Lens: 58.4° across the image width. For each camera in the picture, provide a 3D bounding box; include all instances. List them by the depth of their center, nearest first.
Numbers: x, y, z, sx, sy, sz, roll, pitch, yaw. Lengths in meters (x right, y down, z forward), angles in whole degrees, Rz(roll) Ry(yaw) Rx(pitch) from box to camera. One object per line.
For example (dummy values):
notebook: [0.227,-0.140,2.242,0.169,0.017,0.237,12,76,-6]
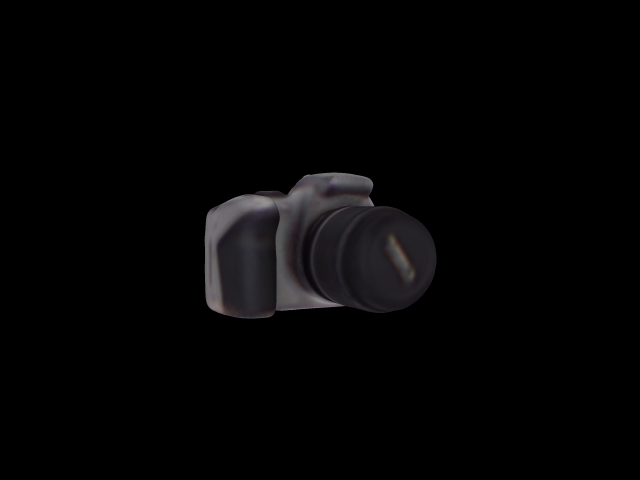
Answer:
camera: [0.004,0.001,0.400,0.143,0.101,0.136,-1,2,-27]
